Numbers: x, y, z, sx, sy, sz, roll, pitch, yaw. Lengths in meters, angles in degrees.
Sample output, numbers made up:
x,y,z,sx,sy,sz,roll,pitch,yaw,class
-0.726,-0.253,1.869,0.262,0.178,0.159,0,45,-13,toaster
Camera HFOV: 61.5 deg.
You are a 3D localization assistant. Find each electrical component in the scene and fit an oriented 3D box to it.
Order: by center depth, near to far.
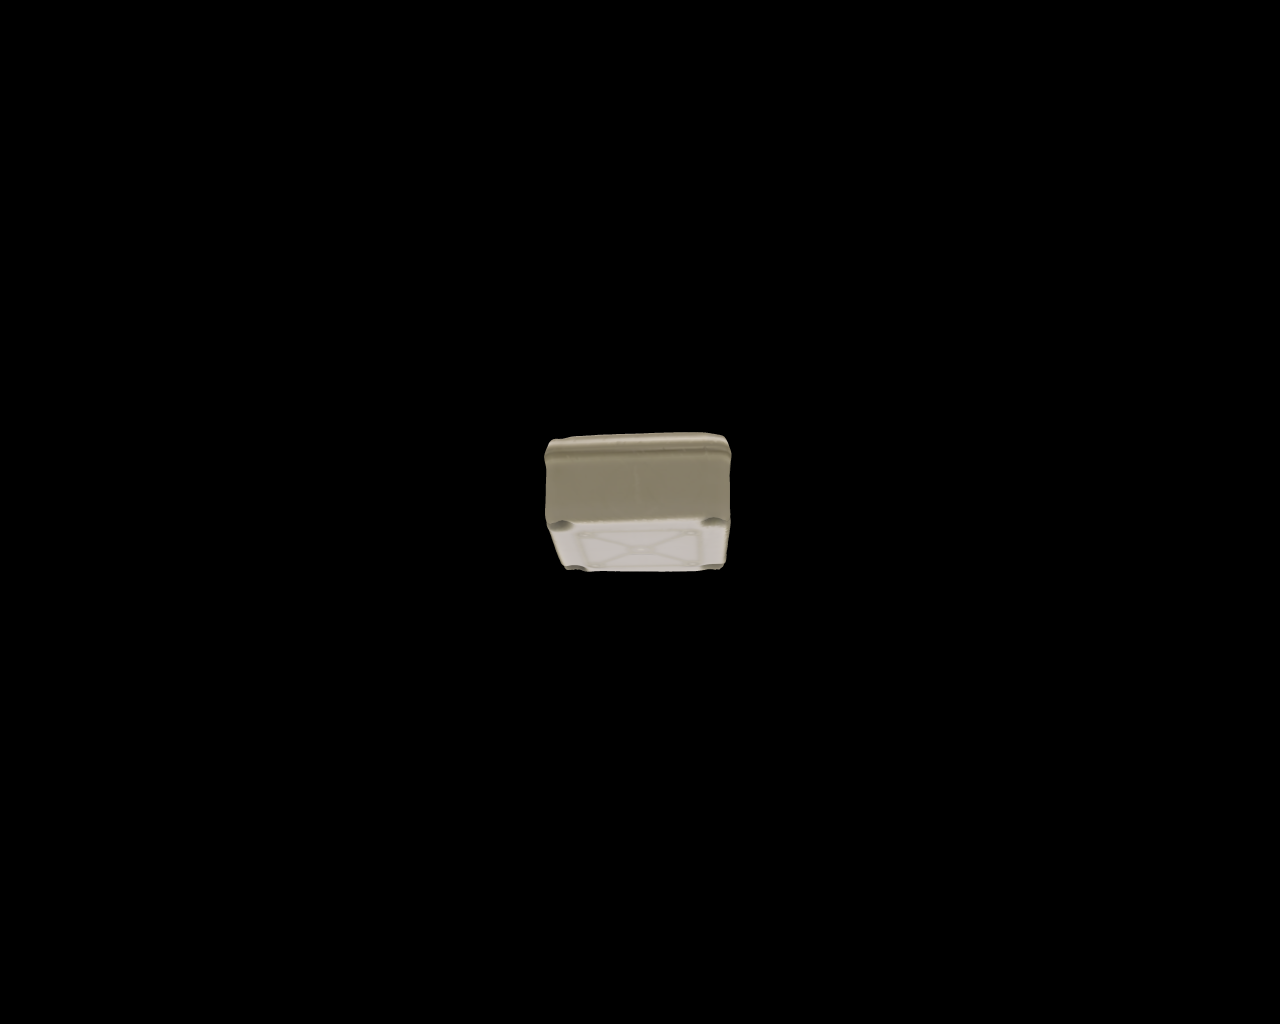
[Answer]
x,y,z,sx,sy,sz,roll,pitch,yaw,class
0.001,-0.003,0.650,0.109,0.056,0.108,-1,-19,2,electrical component
